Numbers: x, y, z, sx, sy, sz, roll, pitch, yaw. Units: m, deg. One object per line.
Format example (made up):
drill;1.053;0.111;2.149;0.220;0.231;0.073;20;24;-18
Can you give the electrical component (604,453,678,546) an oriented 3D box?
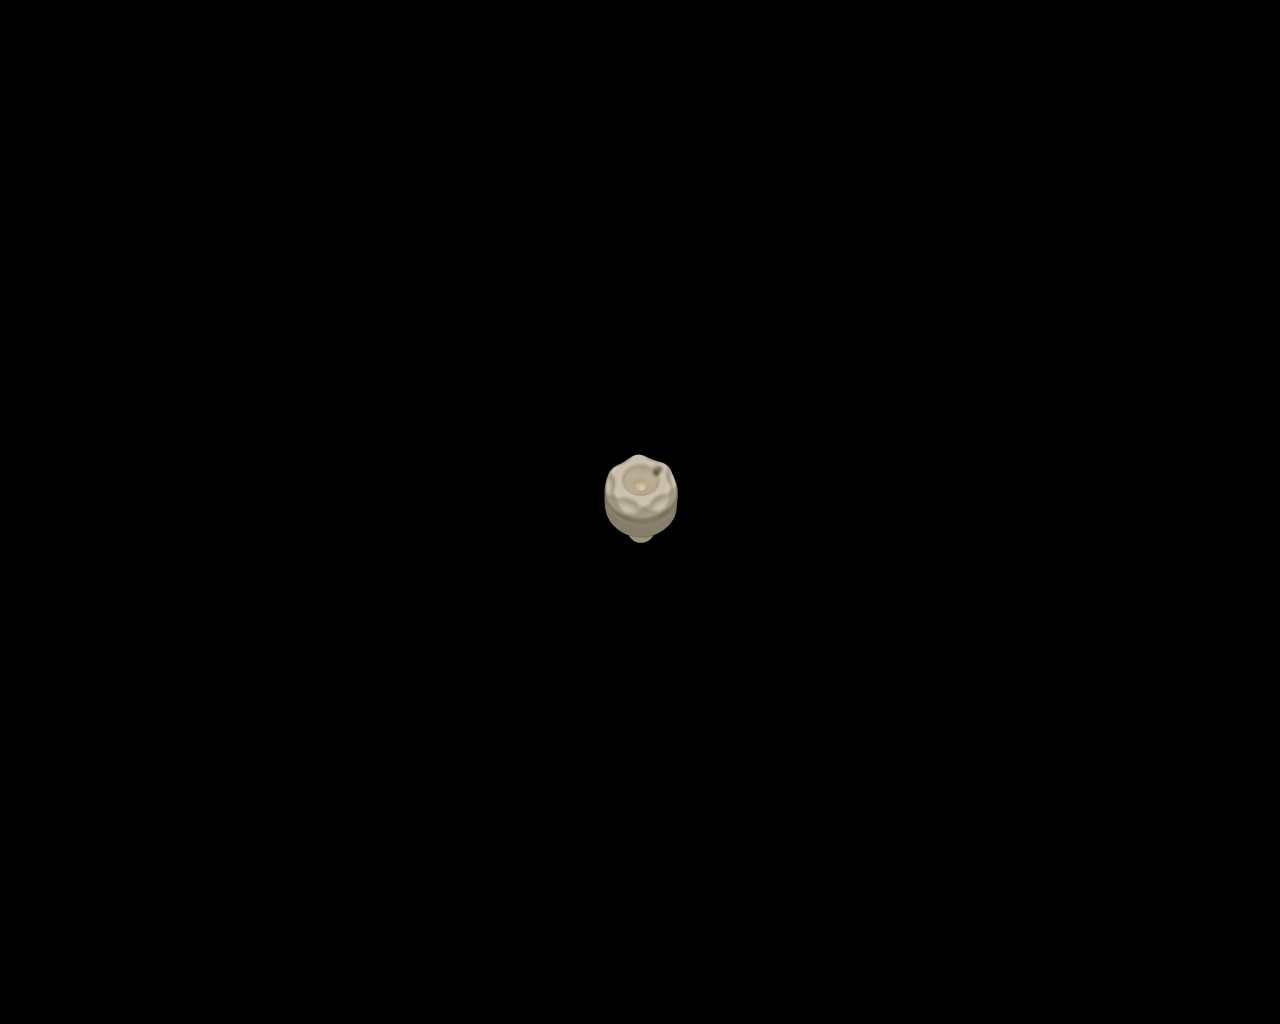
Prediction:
electrical component;0.001;-0.003;0.650;0.043;0.043;0.062;0;-34;0
